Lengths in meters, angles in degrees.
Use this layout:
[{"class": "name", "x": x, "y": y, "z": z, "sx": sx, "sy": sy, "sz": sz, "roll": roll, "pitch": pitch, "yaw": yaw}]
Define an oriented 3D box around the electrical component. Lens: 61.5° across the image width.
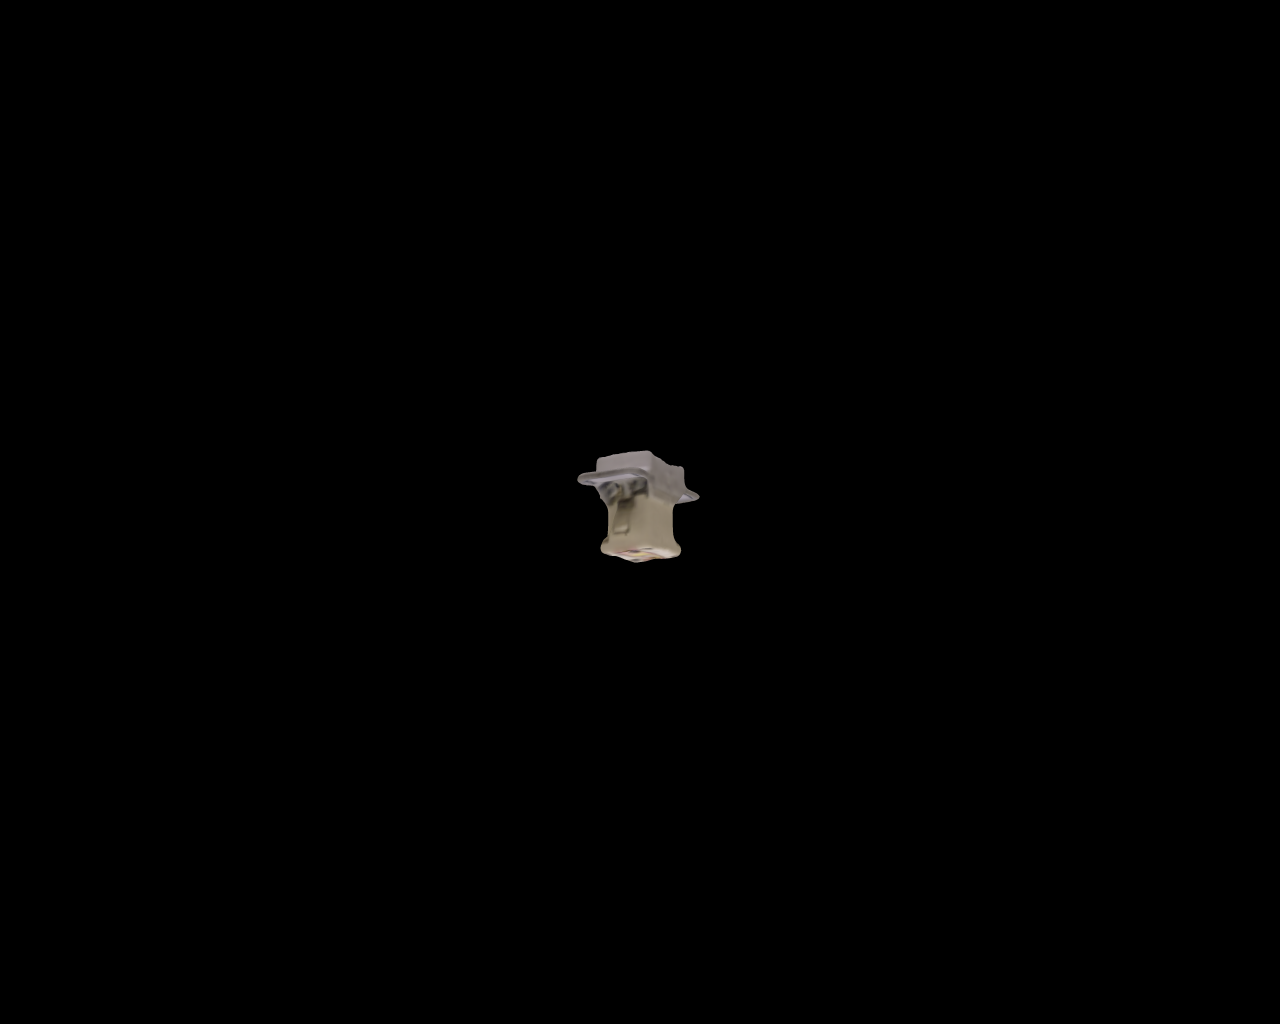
[{"class": "electrical component", "x": 0.001, "y": -0.003, "z": 0.650, "sx": 0.042, "sy": 0.064, "sz": 0.081, "roll": -8, "pitch": -16, "yaw": 31}]
